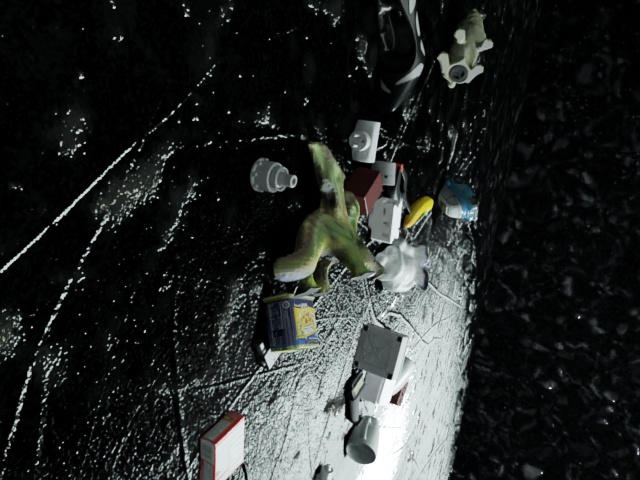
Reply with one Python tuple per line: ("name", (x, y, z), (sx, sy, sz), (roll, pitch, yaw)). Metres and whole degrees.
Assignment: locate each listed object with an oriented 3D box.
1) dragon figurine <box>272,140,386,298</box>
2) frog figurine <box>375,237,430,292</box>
("dragon figurine", (0.002, -0.041, 0.810), (0.407, 0.122, 0.245), (26, 50, -70))
("frog figurine", (0.179, 0.063, 1.255), (0.159, 0.125, 0.135), (0, 115, -26))
